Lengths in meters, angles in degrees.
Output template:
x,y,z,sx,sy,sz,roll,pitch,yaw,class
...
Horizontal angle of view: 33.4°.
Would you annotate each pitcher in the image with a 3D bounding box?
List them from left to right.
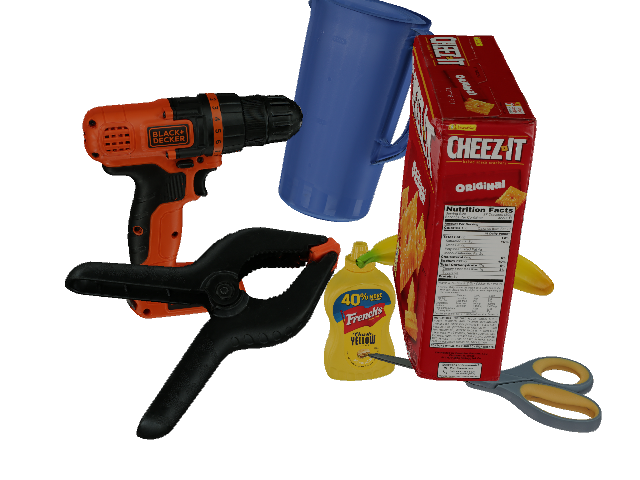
x,y,z,sx,sy,sz,roll,pitch,yaw,class
0.038,-0.144,1.183,0.145,0.243,0.149,10,20,-10,pitcher

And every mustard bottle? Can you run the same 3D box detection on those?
x,y,z,sx,sy,sz,roll,pitch,yaw,class
0.053,0.093,1.438,0.096,0.192,0.058,-3,21,-8,mustard bottle

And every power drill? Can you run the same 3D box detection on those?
x,y,z,sx,sy,sz,roll,pitch,yaw,class
-0.104,-0.033,0.913,0.184,0.188,0.057,-6,20,-13,power drill

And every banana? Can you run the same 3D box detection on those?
x,y,z,sx,sy,sz,roll,pitch,yaw,class
0.138,0.022,1.087,0.198,0.037,0.069,6,43,12,banana

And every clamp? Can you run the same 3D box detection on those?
x,y,z,sx,sy,sz,roll,pitch,yaw,class
-0.071,0.033,0.671,0.171,0.120,0.039,-32,-12,-22,clamp

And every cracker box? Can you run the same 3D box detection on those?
x,y,z,sx,sy,sz,roll,pitch,yaw,class
0.100,-0.027,0.804,0.072,0.214,0.164,0,30,-3,cracker box

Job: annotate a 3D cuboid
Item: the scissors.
x,y,z,sx,sy,sz,roll,pitch,yaw,class
0.151,0.113,0.934,0.202,0.016,0.096,20,33,21,scissors
